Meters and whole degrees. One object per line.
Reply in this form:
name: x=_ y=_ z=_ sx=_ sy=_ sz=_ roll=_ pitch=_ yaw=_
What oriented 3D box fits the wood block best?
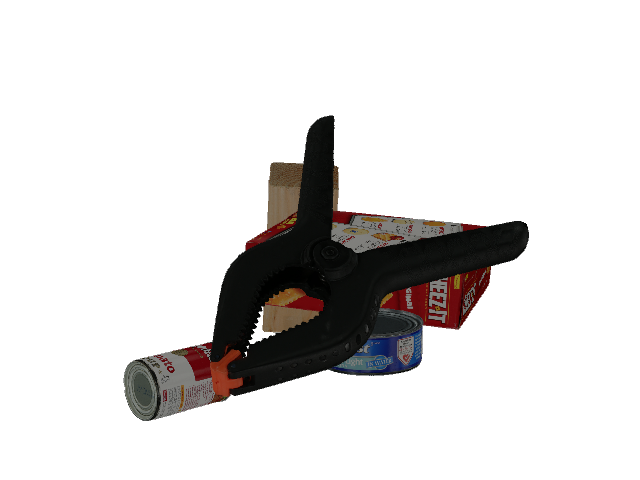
wood block: x=-0.027 y=0.010 z=1.400 sx=0.090 sy=0.206 sz=0.091 roll=3 pitch=24 yaw=-2

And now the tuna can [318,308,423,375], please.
tuna can: x=0.038 y=0.079 z=0.838 sx=0.086 sy=0.034 sz=0.086 roll=0 pitch=10 yaw=0

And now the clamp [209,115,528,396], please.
clamp: x=0.001 y=0.010 z=0.646 sx=0.209 sy=0.036 sz=0.165 roll=-38 pitch=59 yaw=-26

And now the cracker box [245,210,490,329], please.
cracker box: x=0.053 y=0.025 z=1.064 sx=0.214 sy=0.072 sz=0.164 roll=7 pitch=16 yaw=18

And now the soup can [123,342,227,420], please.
soup can: x=-0.155 y=0.153 z=1.162 sx=0.102 sy=0.068 sz=0.069 roll=-9 pitch=6 yaw=-42
